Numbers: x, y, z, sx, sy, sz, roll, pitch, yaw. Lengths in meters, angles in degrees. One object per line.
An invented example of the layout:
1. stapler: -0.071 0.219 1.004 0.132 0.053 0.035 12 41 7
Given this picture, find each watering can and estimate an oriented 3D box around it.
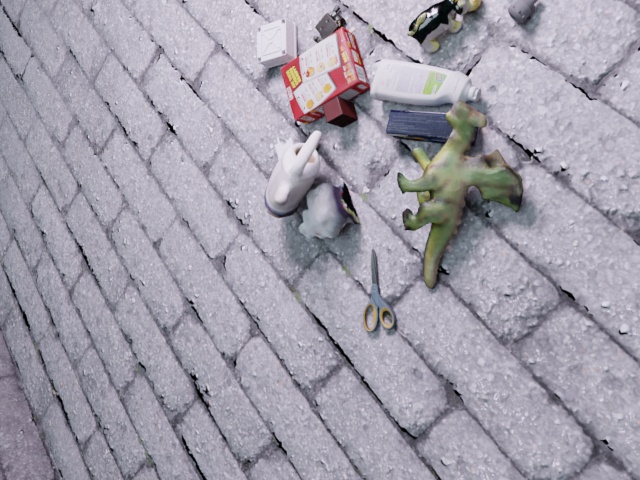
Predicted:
1. watering can: -0.078 -0.140 1.283 0.104 0.356 0.219 29 132 -4

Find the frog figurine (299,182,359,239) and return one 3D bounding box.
1. frog figurine: 0.004 -0.066 1.307 0.158 0.124 0.137 -26 93 19

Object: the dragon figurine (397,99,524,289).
1. dragon figurine: 0.305 -0.091 1.098 0.242 0.124 0.406 -5 105 33
